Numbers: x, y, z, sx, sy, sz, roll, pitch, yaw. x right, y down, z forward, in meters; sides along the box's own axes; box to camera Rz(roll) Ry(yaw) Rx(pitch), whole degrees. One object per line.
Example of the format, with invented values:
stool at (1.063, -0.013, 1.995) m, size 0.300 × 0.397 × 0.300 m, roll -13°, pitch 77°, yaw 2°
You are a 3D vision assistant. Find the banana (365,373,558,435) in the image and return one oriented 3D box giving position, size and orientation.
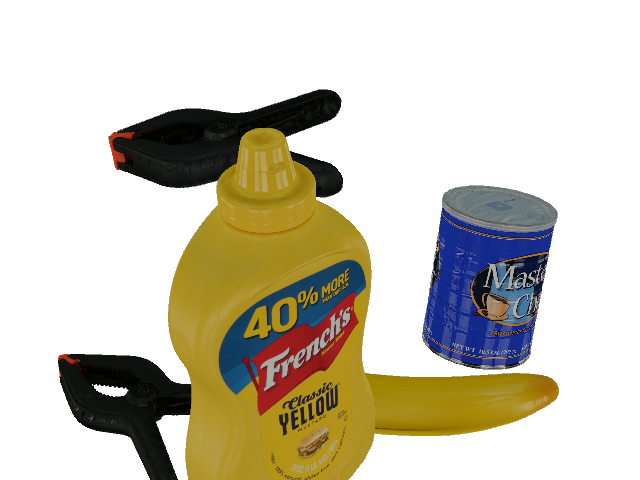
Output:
banana at (0.050, 0.098, 0.690) m, size 0.198 × 0.037 × 0.069 m, roll 5°, pitch 32°, yaw 18°

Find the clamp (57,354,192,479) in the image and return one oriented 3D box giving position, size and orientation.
clamp at (-0.149, 0.147, 0.973) m, size 0.210 × 0.036 × 0.164 m, roll 24°, pitch 36°, yaw 31°

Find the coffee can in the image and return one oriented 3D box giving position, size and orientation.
coffee can at (0.153, 0.032, 0.975) m, size 0.103 × 0.140 × 0.103 m, roll 5°, pitch 21°, yaw -2°

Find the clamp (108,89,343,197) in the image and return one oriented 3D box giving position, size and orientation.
clamp at (-0.061, -0.074, 0.767) m, size 0.171 × 0.039 × 0.120 m, roll 5°, pitch 32°, yaw 8°

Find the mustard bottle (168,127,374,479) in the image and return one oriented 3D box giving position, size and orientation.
mustard bottle at (-0.020, 0.037, 0.477) m, size 0.096 × 0.192 × 0.058 m, roll -24°, pitch 40°, yaw -28°
